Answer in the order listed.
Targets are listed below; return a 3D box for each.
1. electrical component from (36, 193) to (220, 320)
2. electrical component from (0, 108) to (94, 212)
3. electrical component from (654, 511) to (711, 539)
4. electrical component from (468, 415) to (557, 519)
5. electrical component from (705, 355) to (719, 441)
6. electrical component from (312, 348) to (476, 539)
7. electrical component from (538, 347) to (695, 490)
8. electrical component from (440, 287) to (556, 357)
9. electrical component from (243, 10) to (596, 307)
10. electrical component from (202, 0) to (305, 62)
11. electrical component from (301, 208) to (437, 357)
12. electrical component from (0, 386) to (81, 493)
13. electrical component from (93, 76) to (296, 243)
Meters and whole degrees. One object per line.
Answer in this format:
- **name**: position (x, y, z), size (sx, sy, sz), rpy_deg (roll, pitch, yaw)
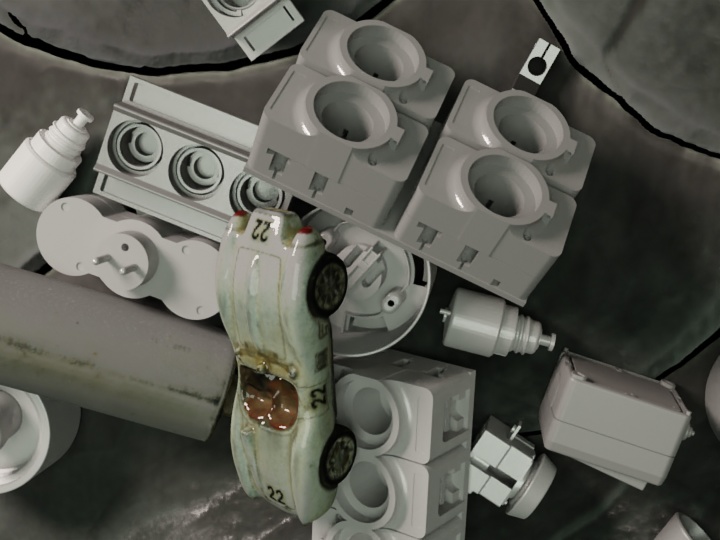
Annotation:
- **electrical component**: position (-0.147, -0.007, 0.695), size (0.138, 0.074, 0.052), rpy_deg (19, 103, 9)
- **electrical component**: position (-0.205, -0.074, 0.712), size (0.040, 0.040, 0.078), rpy_deg (41, 103, -5)
- **electrical component**: position (0.209, 0.203, 0.738), size (0.044, 0.044, 0.065), rpy_deg (43, 107, -5)
- **electrical component**: position (0.099, 0.136, 0.730), size (0.055, 0.048, 0.066), rpy_deg (33, 104, 5)
- **electrical component**: position (0.285, 0.091, 0.694), size (0.108, 0.060, 0.108), rpy_deg (1, 103, 5)
- **electrical component**: position (0.018, 0.135, 0.709), size (0.089, 0.062, 0.150), rpy_deg (11, 106, 35)
- **electrical component**: position (0.170, 0.101, 0.706), size (0.096, 0.061, 0.061), rpy_deg (18, 104, 1)
- **electrical component**: position (0.090, 0.038, 0.711), size (0.078, 0.040, 0.040), rpy_deg (14, 104, 2)
- **electrical component**: position (0.040, -0.072, 0.649), size (0.186, 0.105, 0.060), rpy_deg (26, 143, -1)
- **electrical component**: position (-0.072, -0.175, 0.665), size (0.042, 0.064, 0.081), rpy_deg (-34, 97, 13)
- **electrical component**: position (0.000, 0.000, 0.695), size (0.099, 0.064, 0.099), rpy_deg (5, 108, 16)
- **electrical component**: position (-0.256, 0.103, 0.746), size (0.108, 0.060, 0.108), rpy_deg (1, 103, 5)
- **electrical component**: position (-0.099, -0.066, 0.693), size (0.121, 0.063, 0.078), rpy_deg (22, 104, 0)
